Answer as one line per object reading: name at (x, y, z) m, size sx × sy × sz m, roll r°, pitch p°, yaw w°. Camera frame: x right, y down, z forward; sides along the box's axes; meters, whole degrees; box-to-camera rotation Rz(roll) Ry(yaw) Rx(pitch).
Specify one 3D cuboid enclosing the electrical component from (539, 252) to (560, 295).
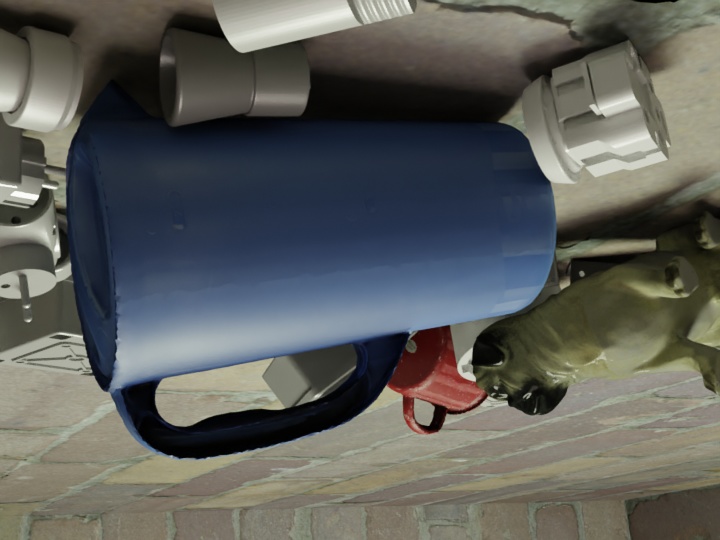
electrical component at (0.102, -0.006, 0.791) m, size 0.081 × 0.042 × 0.064 m, roll -11°, pitch 158°, yaw 19°

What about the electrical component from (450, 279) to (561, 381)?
electrical component at (0.127, 0.044, 0.911) m, size 0.108 × 0.060 × 0.108 m, roll -11°, pitch 151°, yaw -6°

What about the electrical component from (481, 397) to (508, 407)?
electrical component at (0.146, 0.104, 1.126) m, size 0.078 × 0.057 × 0.113 m, roll -12°, pitch 161°, yaw 24°

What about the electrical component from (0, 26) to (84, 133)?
electrical component at (-0.154, -0.085, 0.466) m, size 0.055 × 0.045 × 0.045 m, roll 8°, pitch 159°, yaw -36°

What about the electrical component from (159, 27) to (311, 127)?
electrical component at (-0.056, -0.088, 0.493) m, size 0.065 × 0.044 × 0.044 m, roll -3°, pitch 163°, yaw -21°

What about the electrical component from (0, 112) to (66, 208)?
electrical component at (-0.188, -0.053, 0.556) m, size 0.077 × 0.047 × 0.066 m, roll 10°, pitch 158°, yaw -39°

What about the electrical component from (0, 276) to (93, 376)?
electrical component at (-0.221, 0.042, 0.840) m, size 0.109 × 0.056 × 0.109 m, roll -18°, pitch 158°, yaw 38°

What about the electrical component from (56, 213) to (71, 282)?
electrical component at (-0.201, -0.013, 0.698) m, size 0.040 × 0.040 × 0.046 m, roll 0°, pitch 168°, yaw -13°

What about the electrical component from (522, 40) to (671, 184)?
electrical component at (0.118, -0.076, 0.542) m, size 0.057 × 0.058 × 0.078 m, roll -16°, pitch 160°, yaw 25°

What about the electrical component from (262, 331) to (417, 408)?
electrical component at (-0.019, 0.069, 0.898) m, size 0.109 × 0.056 × 0.108 m, roll -36°, pitch 173°, yaw -21°

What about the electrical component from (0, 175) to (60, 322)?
electrical component at (-0.197, -0.010, 0.623) m, size 0.044 × 0.079 × 0.077 m, roll -7°, pitch 155°, yaw -17°

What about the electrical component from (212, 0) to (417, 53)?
electrical component at (-0.013, -0.113, 0.413) m, size 0.081 × 0.043 × 0.043 m, roll -9°, pitch 162°, yaw 16°
